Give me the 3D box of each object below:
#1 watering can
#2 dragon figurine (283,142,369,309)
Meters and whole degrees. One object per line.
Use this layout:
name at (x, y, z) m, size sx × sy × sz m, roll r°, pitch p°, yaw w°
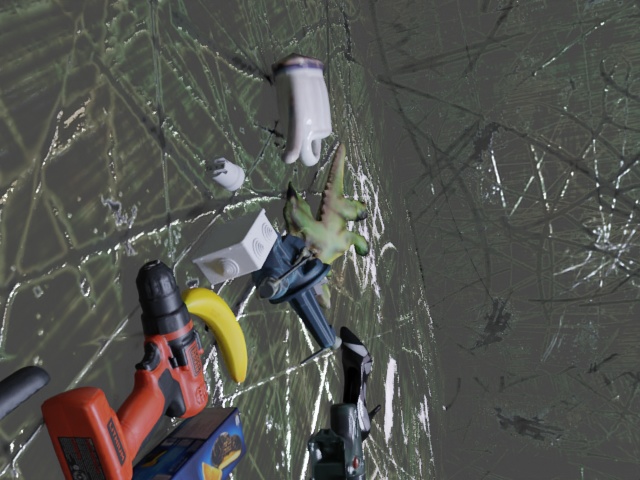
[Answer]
watering can at (-0.037, -0.254, 1.012) m, size 0.351 × 0.104 × 0.223 m, roll -57°, pitch 139°, yaw -77°
dragon figurine at (0.003, -0.055, 1.101) m, size 0.241 × 0.121 × 0.416 m, roll 27°, pitch 56°, yaw -59°
